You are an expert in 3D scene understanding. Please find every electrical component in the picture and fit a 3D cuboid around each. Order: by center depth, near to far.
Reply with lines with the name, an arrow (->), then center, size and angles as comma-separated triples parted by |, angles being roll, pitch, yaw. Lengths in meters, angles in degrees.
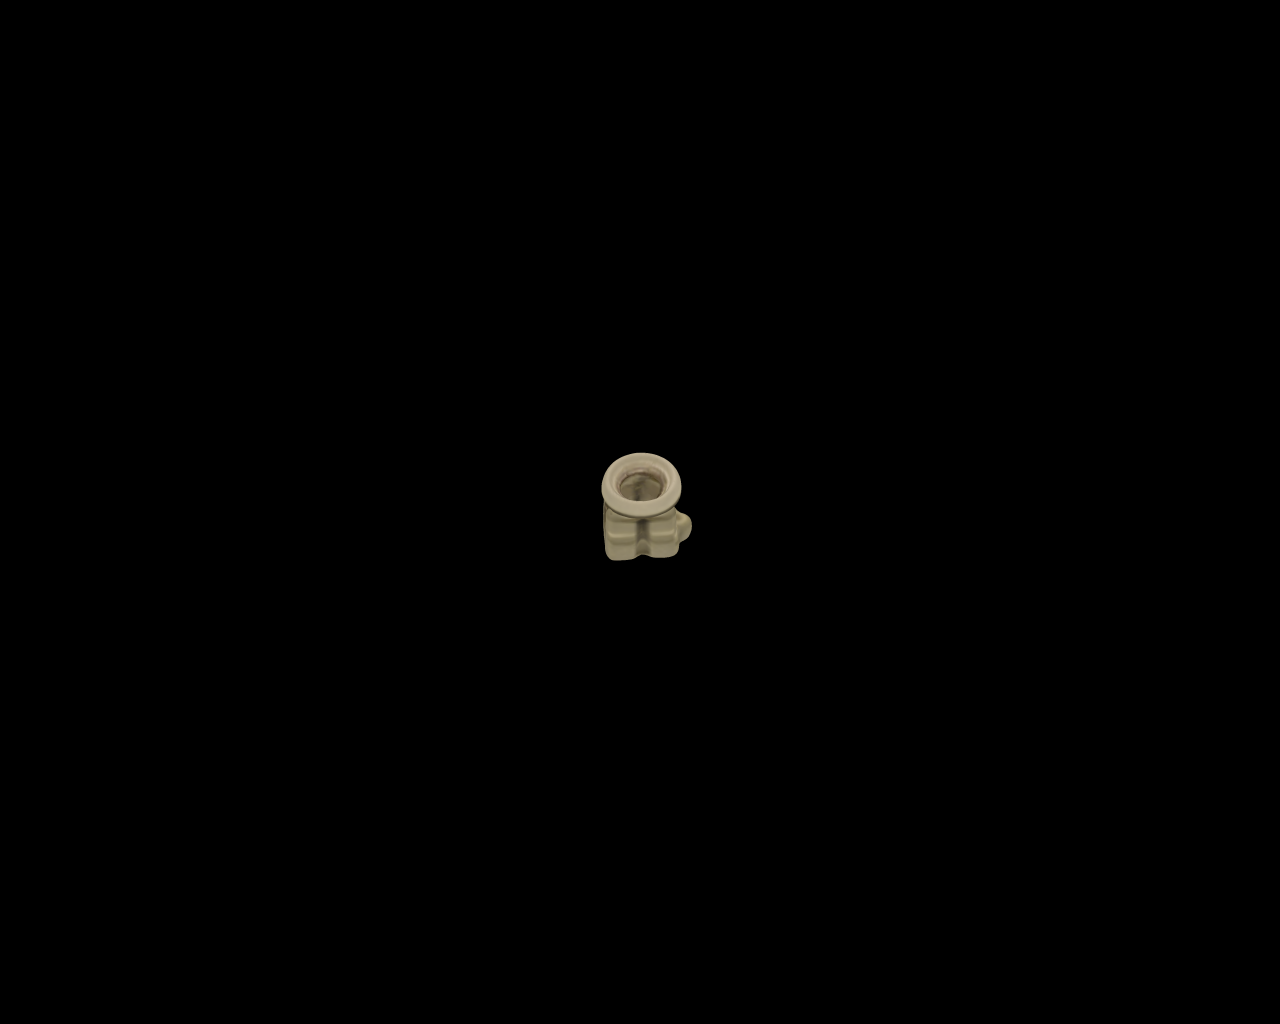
electrical component -> 0.001, -0.003, 0.650 | 0.066, 0.048, 0.055 | -4, -43, -4
